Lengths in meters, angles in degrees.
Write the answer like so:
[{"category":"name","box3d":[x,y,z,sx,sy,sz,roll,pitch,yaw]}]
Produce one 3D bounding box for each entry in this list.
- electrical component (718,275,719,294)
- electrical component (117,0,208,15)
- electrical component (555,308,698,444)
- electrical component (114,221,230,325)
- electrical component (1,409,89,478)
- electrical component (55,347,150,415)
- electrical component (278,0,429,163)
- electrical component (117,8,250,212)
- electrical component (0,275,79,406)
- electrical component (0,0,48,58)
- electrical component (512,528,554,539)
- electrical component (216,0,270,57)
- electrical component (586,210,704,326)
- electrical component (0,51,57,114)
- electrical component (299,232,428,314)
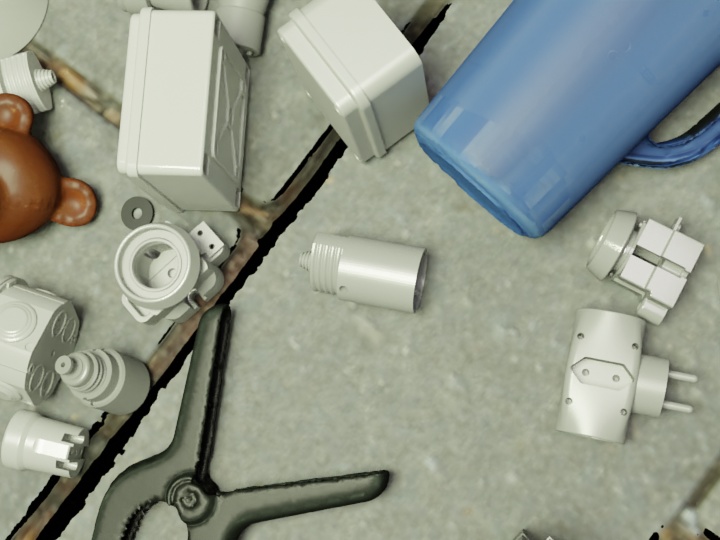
[{"category":"electrical component","box3d":[0.263,0.005,0.651,0.078,0.057,0.058,-5,79,8]},{"category":"electrical component","box3d":[-0.139,-0.201,0.759,0.055,0.045,0.045,5,81,10]},{"category":"electrical component","box3d":[0.166,0.069,0.663,0.079,0.043,0.077,10,82,11]},{"category":"electrical component","box3d":[-0.129,0.000,0.716,0.078,0.057,0.058,-42,77,0]},{"category":"electrical component","box3d":[-0.210,0.117,0.719,0.046,0.040,0.040,12,82,5]},{"category":"electrical component","box3d":[-0.171,0.070,0.704,0.040,0.078,0.040,-7,71,20]},{"category":"electrical component","box3d":[-0.002,-0.125,0.689,0.057,0.113,0.078,-36,76,-1]},{"category":"electrical component","box3d":[-0.112,-0.101,0.705,0.056,0.108,0.108,2,81,7]},{"category":"electrical component","box3d":[-0.226,0.048,0.713,0.051,0.080,0.080,18,84,6]},{"category":"electrical component","box3d":[-0.286,-0.208,0.787,0.099,0.064,0.099,-6,67,15]},{"category":"electrical component","box3d":[0.146,0.231,0.606,0.186,0.105,0.060,44,89,13]},{"category":"electrical component","box3d":[-0.082,-0.182,0.749,0.044,0.044,0.065,8,87,11]},{"category":"electrical component","box3d":[0.176,-0.007,0.674,0.055,0.048,0.066,28,86,5]},{"category":"electrical component","box3d":[-0.256,-0.127,0.766,0.081,0.043,0.043,-14,78,6]},{"category":"electrical component","box3d":[0.000,0.000,0.702,0.081,0.043,0.043,10,82,11]}]
